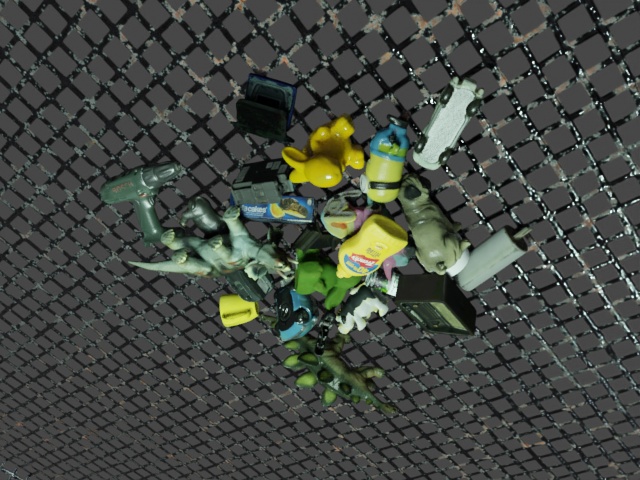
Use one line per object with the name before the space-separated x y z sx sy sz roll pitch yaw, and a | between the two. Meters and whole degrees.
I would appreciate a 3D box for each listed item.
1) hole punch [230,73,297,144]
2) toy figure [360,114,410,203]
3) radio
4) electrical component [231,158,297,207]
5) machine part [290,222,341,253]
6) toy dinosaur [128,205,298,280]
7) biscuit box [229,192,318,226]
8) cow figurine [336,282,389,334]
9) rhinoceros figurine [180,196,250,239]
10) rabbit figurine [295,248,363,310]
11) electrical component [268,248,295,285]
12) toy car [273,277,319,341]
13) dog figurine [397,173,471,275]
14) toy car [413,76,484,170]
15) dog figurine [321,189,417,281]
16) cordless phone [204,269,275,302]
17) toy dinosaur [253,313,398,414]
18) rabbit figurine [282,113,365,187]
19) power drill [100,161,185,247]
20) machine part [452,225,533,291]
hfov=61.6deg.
hole punch | -0.110 -0.272 1.116 0.142 0.092 0.115 14 156 -2
toy figure | 0.140 -0.165 1.114 0.089 0.082 0.180 30 112 28
radio | 0.279 0.158 1.287 0.131 0.073 0.229 -3 149 34
electrical component | -0.118 -0.129 1.193 0.134 0.115 0.058 -4 127 17
machine part | -0.003 -0.004 1.258 0.039 0.139 0.084 51 118 29
toy dinosaur | -0.236 0.037 1.256 0.405 0.131 0.192 -11 143 28
biscuit box | -0.109 -0.072 1.254 0.203 0.063 0.059 4 84 8
cow figurine | 0.093 0.180 1.406 0.098 0.068 0.167 44 119 -13
rhinoceros figurine | -0.251 -0.033 1.323 0.112 0.073 0.190 -36 112 24
rabbit figurine | 0.026 0.095 1.330 0.170 0.121 0.158 1 120 -7
electrical component | -0.101 0.063 1.374 0.078 0.045 0.102 4 126 7
toy car | -0.056 0.186 1.407 0.103 0.162 0.109 20 138 -40
dog figurine | 0.224 -0.037 1.161 0.121 0.172 0.190 -33 121 18
toy car | 0.254 -0.231 1.079 0.073 0.056 0.201 25 126 1
dog figurine | 0.118 -0.005 1.243 0.192 0.108 0.219 -10 126 18
cordless phone | -0.227 0.104 1.423 0.184 0.089 0.146 -13 123 34
toy dinosaur | 0.007 0.321 1.448 0.472 0.198 0.105 34 120 27
rabbit figurine | 0.005 -0.170 1.102 0.162 0.173 0.121 -6 128 11
power drill | -0.407 -0.085 1.308 0.232 0.086 0.207 -7 128 18
machine part | 0.387 0.044 1.239 0.079 0.079 0.243 35 125 -14
